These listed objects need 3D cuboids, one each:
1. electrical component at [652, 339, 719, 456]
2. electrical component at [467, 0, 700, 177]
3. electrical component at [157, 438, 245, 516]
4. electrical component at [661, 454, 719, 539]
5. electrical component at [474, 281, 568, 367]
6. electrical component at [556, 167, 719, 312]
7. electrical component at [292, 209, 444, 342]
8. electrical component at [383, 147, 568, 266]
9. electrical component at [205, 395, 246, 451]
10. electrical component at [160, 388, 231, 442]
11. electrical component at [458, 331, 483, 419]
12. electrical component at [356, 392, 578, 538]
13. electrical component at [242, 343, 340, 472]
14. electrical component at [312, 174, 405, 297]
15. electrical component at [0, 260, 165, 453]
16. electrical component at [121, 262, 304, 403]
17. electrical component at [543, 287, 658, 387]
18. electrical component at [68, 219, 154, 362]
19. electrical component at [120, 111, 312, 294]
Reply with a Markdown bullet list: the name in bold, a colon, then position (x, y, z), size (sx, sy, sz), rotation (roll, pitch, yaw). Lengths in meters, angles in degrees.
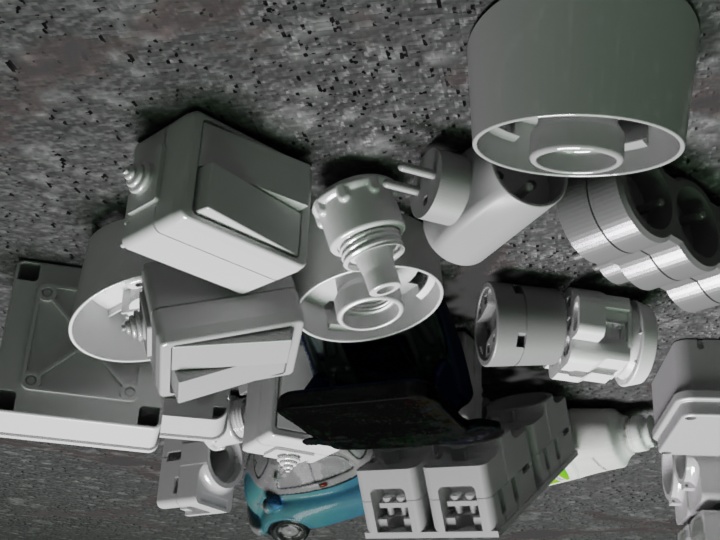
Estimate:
- **electrical component**: position (0.268, 0.099, 0.813), size (0.078, 0.057, 0.113), rotation (1, 155, 5)
- **electrical component**: position (0.095, -0.077, 0.466), size (0.099, 0.064, 0.099), rotation (4, 170, 1)
- **electrical component**: position (-0.144, 0.175, 0.985), size (0.056, 0.089, 0.050), rotation (-13, 151, 31)
- **electrical component**: position (0.293, 0.204, 0.885), size (0.060, 0.186, 0.105), rotation (1, 155, 5)
- **electrical component**: position (0.104, 0.036, 0.698), size (0.047, 0.055, 0.055), rotation (3, 156, -9)
- **electrical component**: position (0.151, -0.014, 0.583), size (0.138, 0.052, 0.074), rotation (23, 149, -37)
- **electrical component**: position (0.000, 0.000, 0.647), size (0.099, 0.064, 0.099), rotation (-8, 150, -5)
- **electrical component**: position (0.052, -0.040, 0.549), size (0.079, 0.043, 0.077), rotation (12, 154, -19)
- **electrical component**: position (-0.108, 0.130, 0.941), size (0.062, 0.048, 0.048), rotation (-13, 152, 16)
- **electrical component**: position (-0.152, 0.081, 0.794), size (0.113, 0.078, 0.057), rotation (6, 152, -8)
- **electrical component**: position (0.069, 0.090, 0.805), size (0.047, 0.065, 0.077), rotation (-8, 155, 22)
- **electrical component**: position (0.087, 0.146, 0.839), size (0.105, 0.060, 0.186), rotation (-9, -175, 29)
- **electrical component**: position (-0.047, 0.102, 0.807), size (0.062, 0.096, 0.061), rotation (15, 153, -25)
- **electrical component**: position (0.004, -0.017, 0.575), size (0.048, 0.062, 0.048), rotation (-16, 161, -6)
- **electrical component**: position (-0.181, 0.058, 0.711), size (0.109, 0.108, 0.056), rotation (8, 152, -12)
- **electrical component**: position (-0.084, 0.033, 0.606), size (0.096, 0.061, 0.061), rotation (-9, 147, -17)
- **electrical component**: position (0.160, 0.046, 0.709), size (0.057, 0.058, 0.078), rotation (8, 155, -5)
- **electrical component**: position (-0.123, 0.012, 0.654), size (0.099, 0.064, 0.099), rotation (-2, 151, -1)
- **electrical component**: position (-0.074, -0.036, 0.549), size (0.096, 0.061, 0.061), rotation (24, 148, -38)
